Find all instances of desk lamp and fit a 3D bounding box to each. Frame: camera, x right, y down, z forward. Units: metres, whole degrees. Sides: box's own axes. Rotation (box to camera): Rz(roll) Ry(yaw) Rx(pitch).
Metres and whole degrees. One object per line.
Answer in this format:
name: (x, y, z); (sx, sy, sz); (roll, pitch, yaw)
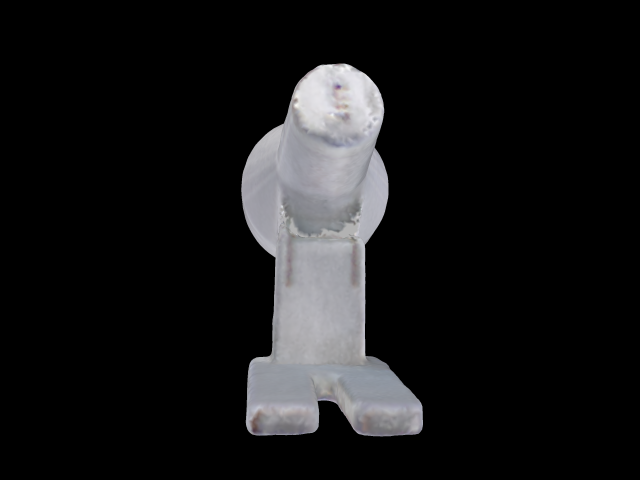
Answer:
desk lamp: (0.004, 0.001, 0.400); (0.118, 0.213, 0.203); (0, 0, -7)
